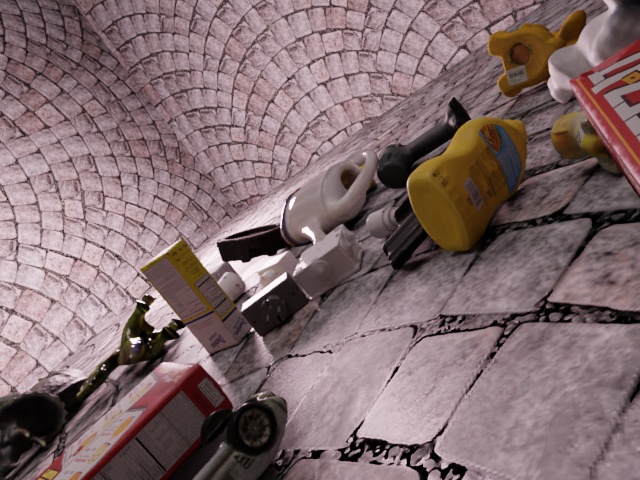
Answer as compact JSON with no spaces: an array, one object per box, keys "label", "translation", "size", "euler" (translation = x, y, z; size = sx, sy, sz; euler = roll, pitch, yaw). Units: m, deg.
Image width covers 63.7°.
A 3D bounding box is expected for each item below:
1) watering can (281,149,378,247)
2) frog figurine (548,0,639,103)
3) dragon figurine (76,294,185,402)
[{"label":"watering can","translation":[0.003,-0.049,0.980],"size":[0.221,0.103,0.355],"euler":[-30,23,44]},{"label":"frog figurine","translation":[0.388,-0.254,0.705],"size":[0.140,0.123,0.156],"euler":[-71,-1,-59]},{"label":"dragon figurine","translation":[-0.418,0.252,1.093],"size":[0.243,0.122,0.412],"euler":[-49,6,2]}]
